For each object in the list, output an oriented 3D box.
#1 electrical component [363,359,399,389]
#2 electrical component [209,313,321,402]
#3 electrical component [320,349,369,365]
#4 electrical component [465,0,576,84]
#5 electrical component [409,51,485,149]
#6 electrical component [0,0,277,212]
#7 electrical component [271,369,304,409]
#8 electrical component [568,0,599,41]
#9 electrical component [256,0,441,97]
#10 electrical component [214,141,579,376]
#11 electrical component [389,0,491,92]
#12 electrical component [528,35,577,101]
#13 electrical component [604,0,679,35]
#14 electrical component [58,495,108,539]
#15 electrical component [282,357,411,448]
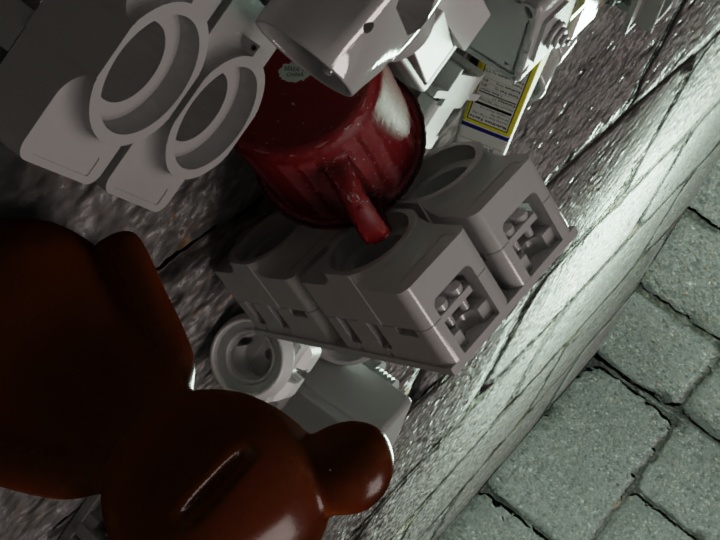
[{"bbox_3d":[0.001,0.090,0.913,0.043,0.081,0.043,-47,162,-20],"label":"electrical component"},{"bbox_3d":[-0.065,0.056,0.713,0.078,0.058,0.057,-56,166,8],"label":"electrical component"},{"bbox_3d":[0.000,0.000,0.786,0.138,0.052,0.073,105,-3,-46],"label":"electrical component"},{"bbox_3d":[0.085,-0.159,0.619,0.061,0.096,0.061,-45,162,-28],"label":"electrical component"},{"bbox_3d":[0.040,-0.112,0.688,0.063,0.042,0.081,-56,163,21],"label":"electrical component"},{"bbox_3d":[-0.056,-0.116,0.385,0.186,0.060,0.105,-55,163,3],"label":"electrical component"},{"bbox_3d":[-0.059,0.069,0.776,0.062,0.043,0.043,-52,163,-12],"label":"electrical component"},{"bbox_3d":[0.161,-0.212,0.813,0.081,0.042,0.063,-44,162,-27],"label":"electrical component"},{"bbox_3d":[0.007,-0.101,0.398,0.077,0.043,0.079,-53,163,-2],"label":"electrical component"},{"bbox_3d":[0.009,-0.012,0.589,0.105,0.186,0.060,-46,117,-24],"label":"electrical component"},{"bbox_3d":[0.023,-0.140,0.553,0.061,0.061,0.096,-54,163,2],"label":"electrical component"},{"bbox_3d":[0.142,-0.171,0.849,0.065,0.044,0.044,-52,164,-24],"label":"electrical component"},{"bbox_3d":[0.244,-0.266,0.891,0.078,0.063,0.121,-45,161,-27],"label":"electrical component"},{"bbox_3d":[-0.140,0.168,0.723,0.150,0.062,0.089,-55,163,5],"label":"electrical component"},{"bbox_3d":[-0.027,0.116,0.844,0.056,0.109,0.108,-43,161,-38],"label":"electrical component"}]
